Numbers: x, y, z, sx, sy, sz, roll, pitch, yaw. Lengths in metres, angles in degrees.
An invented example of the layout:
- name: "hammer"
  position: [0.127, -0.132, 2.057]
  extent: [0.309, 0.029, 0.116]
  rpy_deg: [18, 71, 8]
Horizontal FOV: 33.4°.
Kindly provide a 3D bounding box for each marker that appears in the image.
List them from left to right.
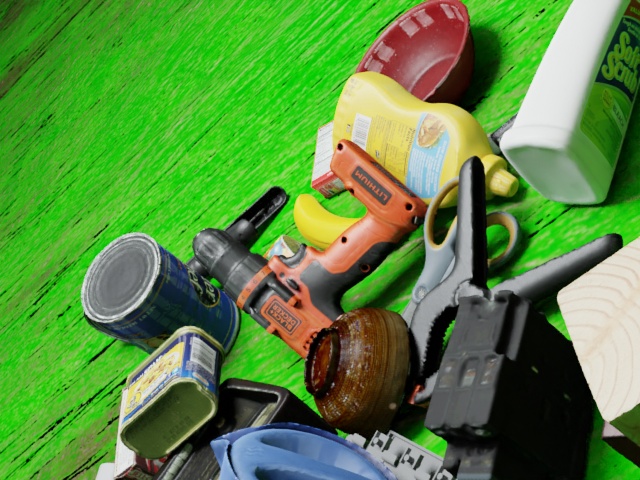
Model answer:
- name: "marker"
  position: [0.196, -0.118, 0.972]
  extent: [0.121, 0.020, 0.020]
  rpy_deg: [-41, 35, 18]

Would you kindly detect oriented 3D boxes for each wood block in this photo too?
- name: "wood block"
  position: [0.230, 0.084, 0.569]
  extent: [0.091, 0.205, 0.090]
  rpy_deg: [-38, 35, 23]

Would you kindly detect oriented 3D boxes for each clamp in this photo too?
- name: "clamp"
  position: [-0.106, 0.002, 1.207]
  extent: [0.172, 0.039, 0.120]
  rpy_deg: [-35, 4, 36]
- name: "clamp"
  position: [0.127, 0.040, 0.871]
  extent: [0.210, 0.036, 0.165]
  rpy_deg: [-55, 48, 11]

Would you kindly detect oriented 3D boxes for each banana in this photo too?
- name: "banana"
  position: [0.024, -0.015, 1.081]
  extent: [0.069, 0.037, 0.198]
  rpy_deg: [-43, 29, -27]

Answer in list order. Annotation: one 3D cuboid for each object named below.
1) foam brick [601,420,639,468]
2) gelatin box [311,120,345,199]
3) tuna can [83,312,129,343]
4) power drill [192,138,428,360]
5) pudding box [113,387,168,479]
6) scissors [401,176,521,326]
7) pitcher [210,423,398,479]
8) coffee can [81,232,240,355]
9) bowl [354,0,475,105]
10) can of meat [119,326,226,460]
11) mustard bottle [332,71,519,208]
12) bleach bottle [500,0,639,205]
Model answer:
- name: "foam brick"
  position: [0.224, 0.104, 0.699]
  extent: [0.051, 0.053, 0.078]
  rpy_deg: [-12, 50, 46]
- name: "gelatin box"
  position: [0.029, -0.097, 1.153]
  extent: [0.073, 0.030, 0.089]
  rpy_deg: [-27, 41, 37]
- name: "tuna can"
  position: [-0.233, 0.087, 1.260]
  extent: [0.086, 0.086, 0.033]
  rpy_deg: [-17, 45, 43]
- name: "power drill"
  position: [-0.006, 0.001, 0.984]
  extent: [0.188, 0.184, 0.057]
  rpy_deg: [-52, -10, 13]
- name: "pudding box"
  position: [-0.155, 0.200, 1.051]
  extent: [0.039, 0.090, 0.113]
  rpy_deg: [-38, 35, 24]
- name: "scissors"
  position: [0.109, 0.046, 0.924]
  extent: [0.096, 0.016, 0.202]
  rpy_deg: [19, 93, 30]
- name: "pitcher"
  position: [-0.029, 0.267, 0.752]
  extent: [0.149, 0.144, 0.243]
  rpy_deg: [-124, 50, -62]
- name: "coffee can"
  position: [-0.165, 0.070, 1.121]
  extent: [0.103, 0.140, 0.103]
  rpy_deg: [-18, 52, 25]
- name: "bowl"
  position: [0.105, -0.170, 1.101]
  extent: [0.162, 0.055, 0.162]
  rpy_deg: [-32, 38, 30]
- name: "can of meat"
  position: [-0.136, 0.142, 0.981]
  extent: [0.102, 0.057, 0.084]
  rpy_deg: [-42, 21, 18]
- name: "mustard bottle"
  position: [0.099, -0.083, 0.987]
  extent: [0.192, 0.058, 0.096]
  rpy_deg: [29, 120, 34]
- name: "bleach bottle"
  position: [0.231, -0.159, 0.887]
  extent: [0.068, 0.102, 0.250]
  rpy_deg: [4, 64, 43]
